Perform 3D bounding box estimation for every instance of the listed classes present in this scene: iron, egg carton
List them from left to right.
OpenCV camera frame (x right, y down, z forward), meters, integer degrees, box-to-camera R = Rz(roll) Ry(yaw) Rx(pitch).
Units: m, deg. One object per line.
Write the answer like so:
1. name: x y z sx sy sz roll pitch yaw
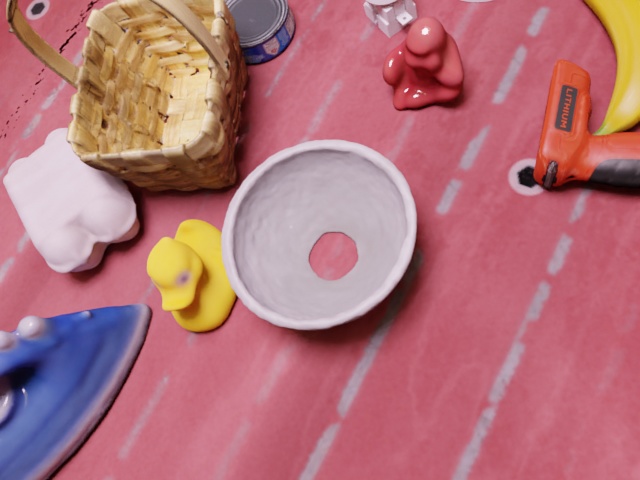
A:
1. iron: -0.275 0.132 0.488 0.258 0.142 0.118 -45 65 -4
2. egg carton: -0.252 -0.043 0.587 0.107 0.069 0.150 -39 65 -1

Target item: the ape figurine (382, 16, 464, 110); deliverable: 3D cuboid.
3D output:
1. ape figurine: 0.097 -0.166 0.524 0.077 0.092 0.076 38 83 25

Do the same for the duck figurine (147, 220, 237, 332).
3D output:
1. duck figurine: -0.121 0.025 0.516 0.077 0.086 0.104 -9 68 12

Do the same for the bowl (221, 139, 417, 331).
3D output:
1. bowl: 0.005 0.002 0.496 0.167 0.075 0.167 -5 69 14
